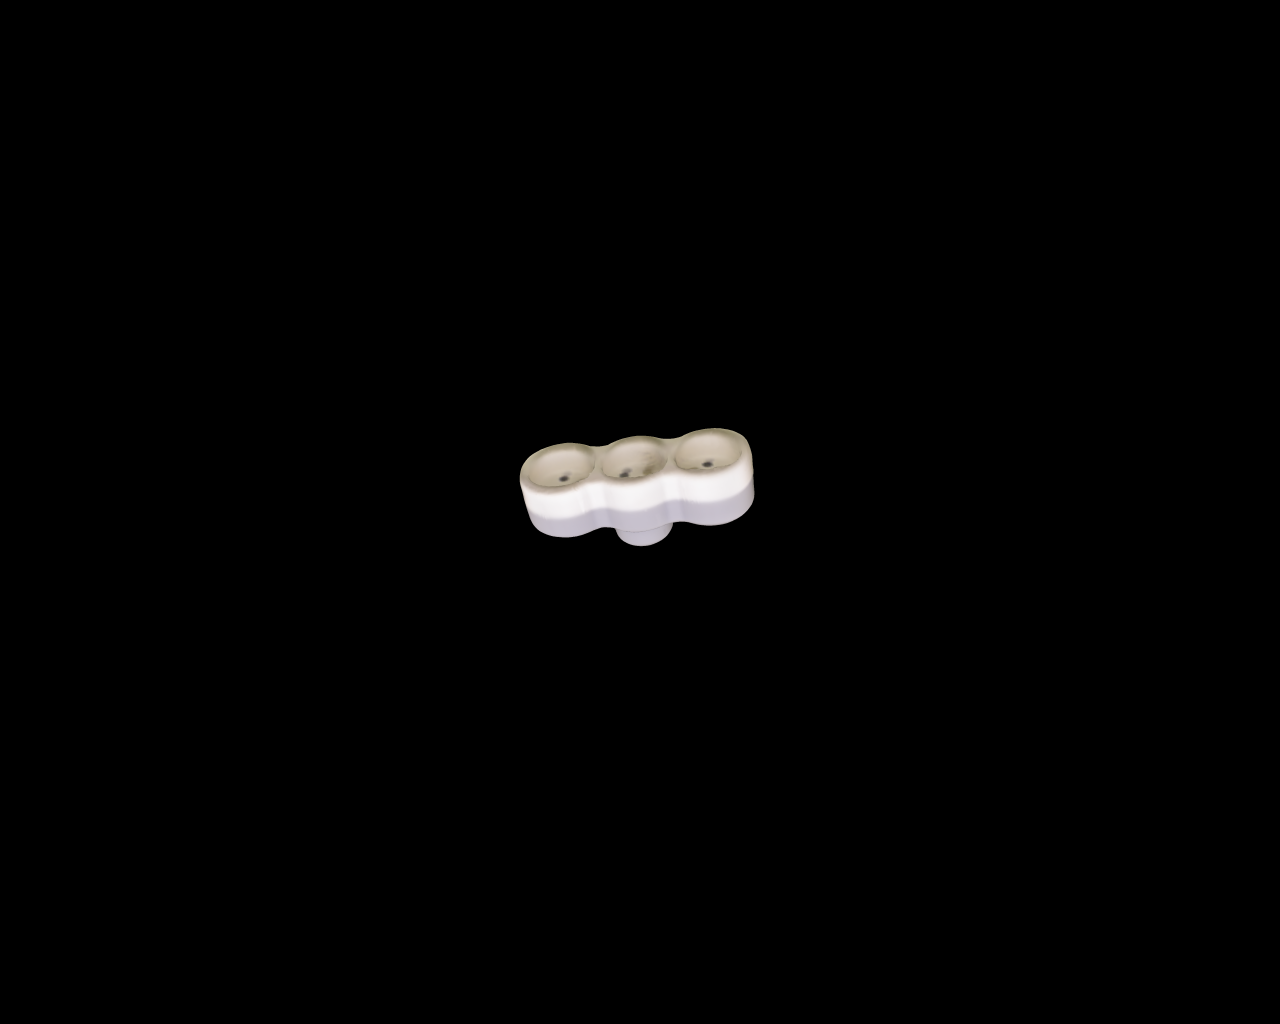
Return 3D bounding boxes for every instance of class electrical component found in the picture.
[{"bbox_3d":[0.001,-0.003,0.650,0.138,0.073,0.052,-5,37,4],"label":"electrical component"}]
